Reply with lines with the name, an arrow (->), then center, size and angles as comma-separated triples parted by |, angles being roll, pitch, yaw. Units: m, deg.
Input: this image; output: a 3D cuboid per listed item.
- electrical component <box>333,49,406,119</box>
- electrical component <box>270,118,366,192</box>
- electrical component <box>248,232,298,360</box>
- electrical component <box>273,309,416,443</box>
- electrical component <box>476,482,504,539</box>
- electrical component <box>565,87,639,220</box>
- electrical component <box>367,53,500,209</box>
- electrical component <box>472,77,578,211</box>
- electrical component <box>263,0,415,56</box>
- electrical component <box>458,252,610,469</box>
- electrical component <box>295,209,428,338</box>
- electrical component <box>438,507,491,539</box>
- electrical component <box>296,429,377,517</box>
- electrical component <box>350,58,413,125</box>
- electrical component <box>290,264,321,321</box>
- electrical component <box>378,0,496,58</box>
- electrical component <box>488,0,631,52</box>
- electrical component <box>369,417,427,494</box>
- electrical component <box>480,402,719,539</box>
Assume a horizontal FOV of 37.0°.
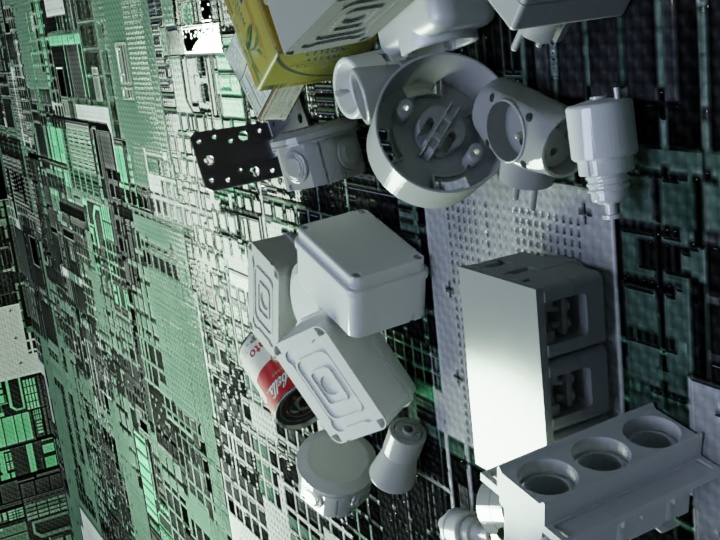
electrical component -> 0.010, -0.151, 0.875 | 0.055, 0.047, 0.055 | 37, 134, 52
electrical component -> -0.036, -0.103, 0.953 | 0.080, 0.080, 0.051 | 4, 111, 63
electrical component -> -0.075, 0.026, 1.113 | 0.078, 0.057, 0.113 | 43, 139, 48
electrical component -> -0.013, 0.089, 0.966 | 0.078, 0.057, 0.113 | -27, 100, 44
electrical component -> 0.124, 0.222, 0.822 | 0.074, 0.052, 0.138 | -25, 80, 63
electrical component -> 0.148, -0.070, 0.649 | 0.040, 0.040, 0.078 | 9, 110, 62
electrical component -> 0.055, -0.096, 0.761 | 0.064, 0.099, 0.099 | 125, 127, -64
electrical component -> 0.112, -0.078, 0.712 | 0.077, 0.044, 0.079 | 41, 137, 49
electrical component -> -0.012, -0.197, 0.735 | 0.113, 0.078, 0.057 | -23, 84, 63
electrical component -> 0.124, 0.070, 0.739 | 0.089, 0.062, 0.150 | 20, 119, 60
electrical component -> 0.000, 0.000, 0.931 | 0.113, 0.078, 0.057 | 42, 141, 49
electrical component -> 0.093, 0.218, 0.900 | 0.061, 0.035, 0.035 | -13, 91, 62
electrical component -> -0.024, 0.202, 1.075 | 0.080, 0.080, 0.051 | 54, 151, 37
electrical component -> 0.030, -0.141, 0.819 | 0.044, 0.065, 0.044 | 163, 90, -83
electrical component -> -0.031, 0.027, 1.035 | 0.080, 0.051, 0.080 | 37, 133, 52
electrical component -> 0.051, -0.188, 0.768 | 0.095, 0.054, 0.059 | -8, 95, 64
electrical component -> 0.111, -0.159, 0.632 | 0.047, 0.083, 0.075 | 60, 149, 29
electrical component -> 0.037, 0.167, 0.981 | 0.044, 0.044, 0.065 | 53, 140, 39
electrical component -> 0.147, 0.136, 0.658 | 0.079, 0.121, 0.063 | 34, 135, 53
